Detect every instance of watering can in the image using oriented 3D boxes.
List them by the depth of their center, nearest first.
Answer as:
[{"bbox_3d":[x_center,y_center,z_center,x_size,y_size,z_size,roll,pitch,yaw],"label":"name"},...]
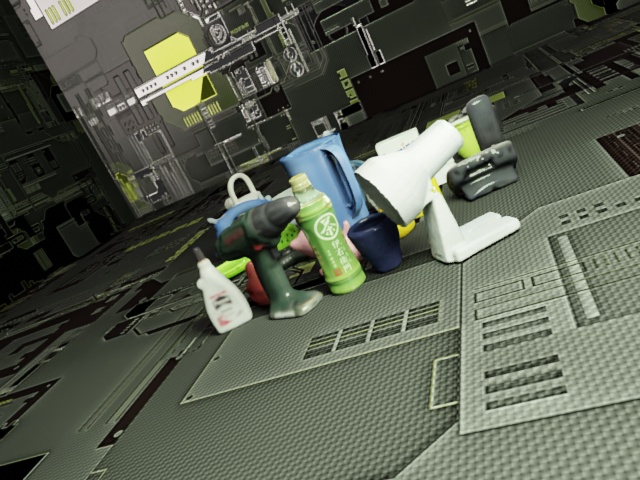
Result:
[{"bbox_3d":[-0.227,-0.110,1.757,0.172,0.194,0.101,-18,17,26],"label":"watering can"}]

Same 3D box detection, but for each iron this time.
[{"bbox_3d":[-0.187,-0.052,1.602,0.259,0.141,0.118,-34,17,-27],"label":"iron"}]

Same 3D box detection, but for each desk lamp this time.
[{"bbox_3d":[0.184,-0.071,0.932,0.203,0.214,0.117,-28,16,-7],"label":"desk lamp"}]

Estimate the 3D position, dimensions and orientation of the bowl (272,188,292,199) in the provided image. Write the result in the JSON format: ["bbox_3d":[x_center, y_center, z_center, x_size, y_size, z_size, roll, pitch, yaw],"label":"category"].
[{"bbox_3d":[-0.073,-0.114,1.753,0.167,0.075,0.167,-24,15,7],"label":"bowl"}]

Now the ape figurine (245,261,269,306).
[{"bbox_3d":[-0.118,0.081,1.147,0.077,0.092,0.076,-22,16,13],"label":"ape figurine"}]

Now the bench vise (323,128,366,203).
[{"bbox_3d":[0.051,-0.194,1.540,0.121,0.220,0.207,-28,16,-9],"label":"bench vise"}]

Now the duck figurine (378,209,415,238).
[{"bbox_3d":[0.145,-0.051,1.171,0.077,0.086,0.105,-17,18,29],"label":"duck figurine"}]

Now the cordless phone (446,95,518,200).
[{"bbox_3d":[0.312,-0.188,1.165,0.147,0.185,0.094,-26,15,0],"label":"cordless phone"}]

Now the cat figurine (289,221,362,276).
[{"bbox_3d":[0.011,0.004,1.144,0.127,0.118,0.067,-21,16,17],"label":"cat figurine"}]

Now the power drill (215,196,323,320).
[{"bbox_3d":[-0.082,0.034,1.021,0.228,0.209,0.076,-12,21,41],"label":"power drill"}]

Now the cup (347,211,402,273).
[{"bbox_3d":[0.107,0.004,1.032,0.091,0.095,0.118,-23,16,11],"label":"cup"}]

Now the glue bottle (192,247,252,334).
[{"bbox_3d":[-0.198,0.090,1.089,0.078,0.173,0.037,-27,16,-3],"label":"glue bottle"}]

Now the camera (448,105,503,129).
[{"bbox_3d":[0.415,-0.321,1.601,0.142,0.101,0.137,-11,21,43],"label":"camera"}]
